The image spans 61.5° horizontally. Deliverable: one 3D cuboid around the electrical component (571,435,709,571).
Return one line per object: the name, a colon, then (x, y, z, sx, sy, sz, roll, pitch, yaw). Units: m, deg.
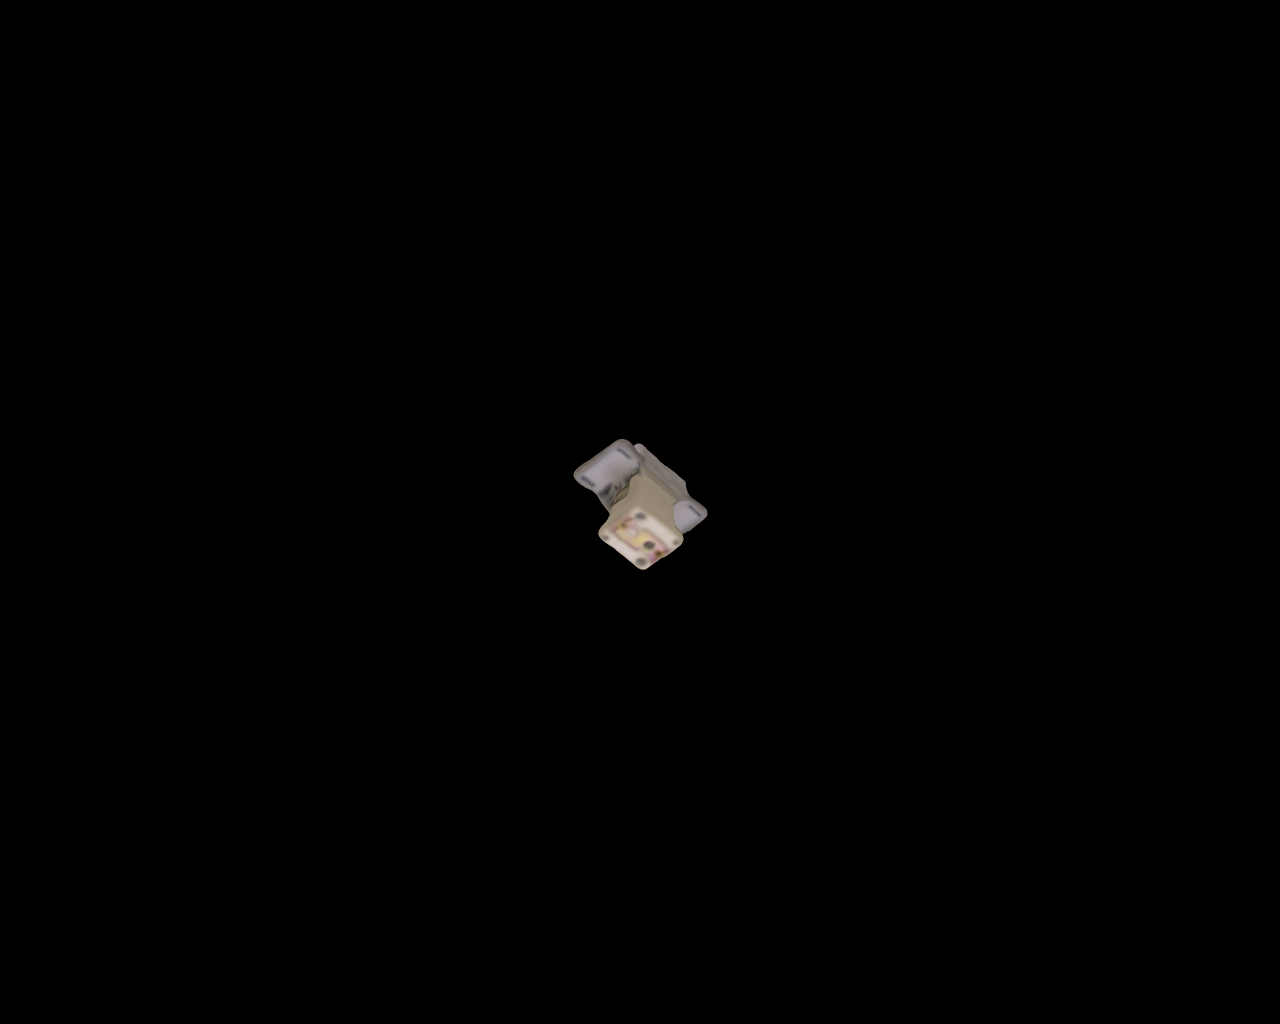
electrical component: (0.001, -0.003, 0.650, 0.042, 0.064, 0.081, -36, -58, 27)
